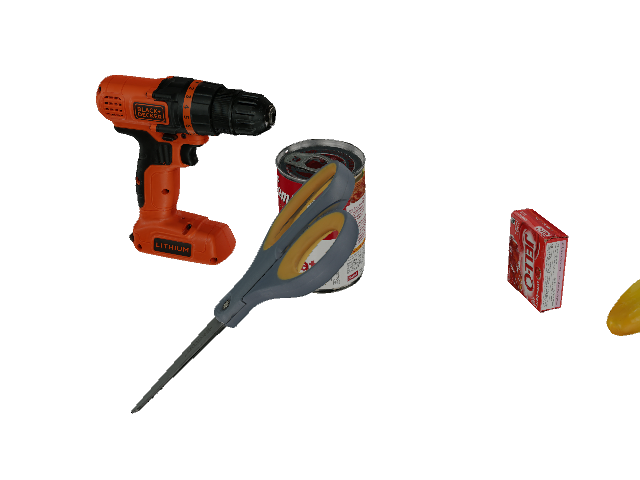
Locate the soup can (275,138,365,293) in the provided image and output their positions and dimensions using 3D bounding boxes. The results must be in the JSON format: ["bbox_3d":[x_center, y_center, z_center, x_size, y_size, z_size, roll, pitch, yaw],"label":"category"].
[{"bbox_3d":[0.001,-0.019,0.829,0.068,0.102,0.068,-1,33,0],"label":"soup can"}]

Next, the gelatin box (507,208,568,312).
[{"bbox_3d":[0.230,0.020,1.138,0.030,0.089,0.073,-11,29,-16],"label":"gelatin box"}]

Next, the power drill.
[{"bbox_3d":[-0.127,-0.071,1.058,0.185,0.188,0.057,10,30,20],"label":"power drill"}]

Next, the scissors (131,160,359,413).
[{"bbox_3d":[-0.042,0.041,0.616,0.016,0.202,0.096,35,4,-25],"label":"scissors"}]

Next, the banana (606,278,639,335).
[{"bbox_3d":[0.292,0.032,0.742,0.198,0.037,0.069,-3,33,0],"label":"banana"}]
